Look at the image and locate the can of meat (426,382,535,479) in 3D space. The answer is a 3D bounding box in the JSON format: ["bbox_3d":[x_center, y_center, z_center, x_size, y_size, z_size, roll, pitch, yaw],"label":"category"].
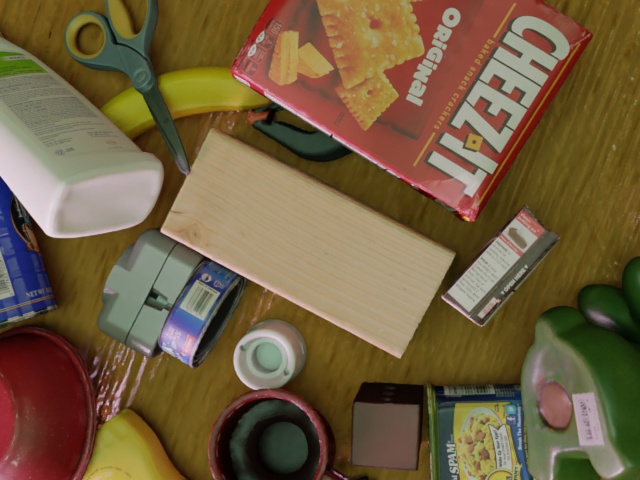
[{"bbox_3d":[0.127,0.163,0.840,0.084,0.057,0.102,-2,92,5],"label":"can of meat"}]

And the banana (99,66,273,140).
[{"bbox_3d":[-0.129,-0.099,0.866,0.198,0.037,0.069,-27,85,15],"label":"banana"}]

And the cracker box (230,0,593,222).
[{"bbox_3d":[0.065,-0.137,0.789,0.213,0.072,0.164,32,94,-1],"label":"cracker box"}]

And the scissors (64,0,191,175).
[{"bbox_3d":[-0.156,-0.125,0.849,0.096,0.016,0.202,-20,65,20],"label":"scissors"}]

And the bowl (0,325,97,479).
[{"bbox_3d":[-0.258,0.147,0.858,0.162,0.055,0.162,-6,78,28],"label":"bowl"}]

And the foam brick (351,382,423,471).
[{"bbox_3d":[0.054,0.145,0.838,0.053,0.078,0.051,3,94,7],"label":"foam brick"}]

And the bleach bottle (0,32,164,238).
[{"bbox_3d":[-0.233,-0.106,0.843,0.251,0.102,0.068,46,128,29],"label":"bleach bottle"}]

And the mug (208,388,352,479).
[{"bbox_3d":[-0.022,0.170,0.838,0.117,0.081,0.093,24,84,13],"label":"mug"}]

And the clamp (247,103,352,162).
[{"bbox_3d":[0.029,-0.114,0.851,0.171,0.039,0.120,5,89,8],"label":"clamp"}]

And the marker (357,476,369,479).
[{"bbox_3d":[-0.012,0.215,0.878,0.121,0.020,0.020,-14,90,7],"label":"marker"}]

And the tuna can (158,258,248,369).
[{"bbox_3d":[-0.093,0.057,0.849,0.034,0.086,0.086,29,95,6],"label":"tuna can"}]

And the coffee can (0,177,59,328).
[{"bbox_3d":[-0.281,0.005,0.862,0.103,0.102,0.140,-18,90,7],"label":"coffee can"}]

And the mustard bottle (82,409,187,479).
[{"bbox_3d":[-0.128,0.238,0.874,0.096,0.058,0.191,-45,87,8],"label":"mustard bottle"}]

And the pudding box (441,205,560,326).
[{"bbox_3d":[0.136,0.019,0.805,0.039,0.113,0.090,41,95,5],"label":"pudding box"}]

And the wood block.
[{"bbox_3d":[-0.006,0.001,0.834,0.206,0.090,0.091,27,95,6],"label":"wood block"}]
